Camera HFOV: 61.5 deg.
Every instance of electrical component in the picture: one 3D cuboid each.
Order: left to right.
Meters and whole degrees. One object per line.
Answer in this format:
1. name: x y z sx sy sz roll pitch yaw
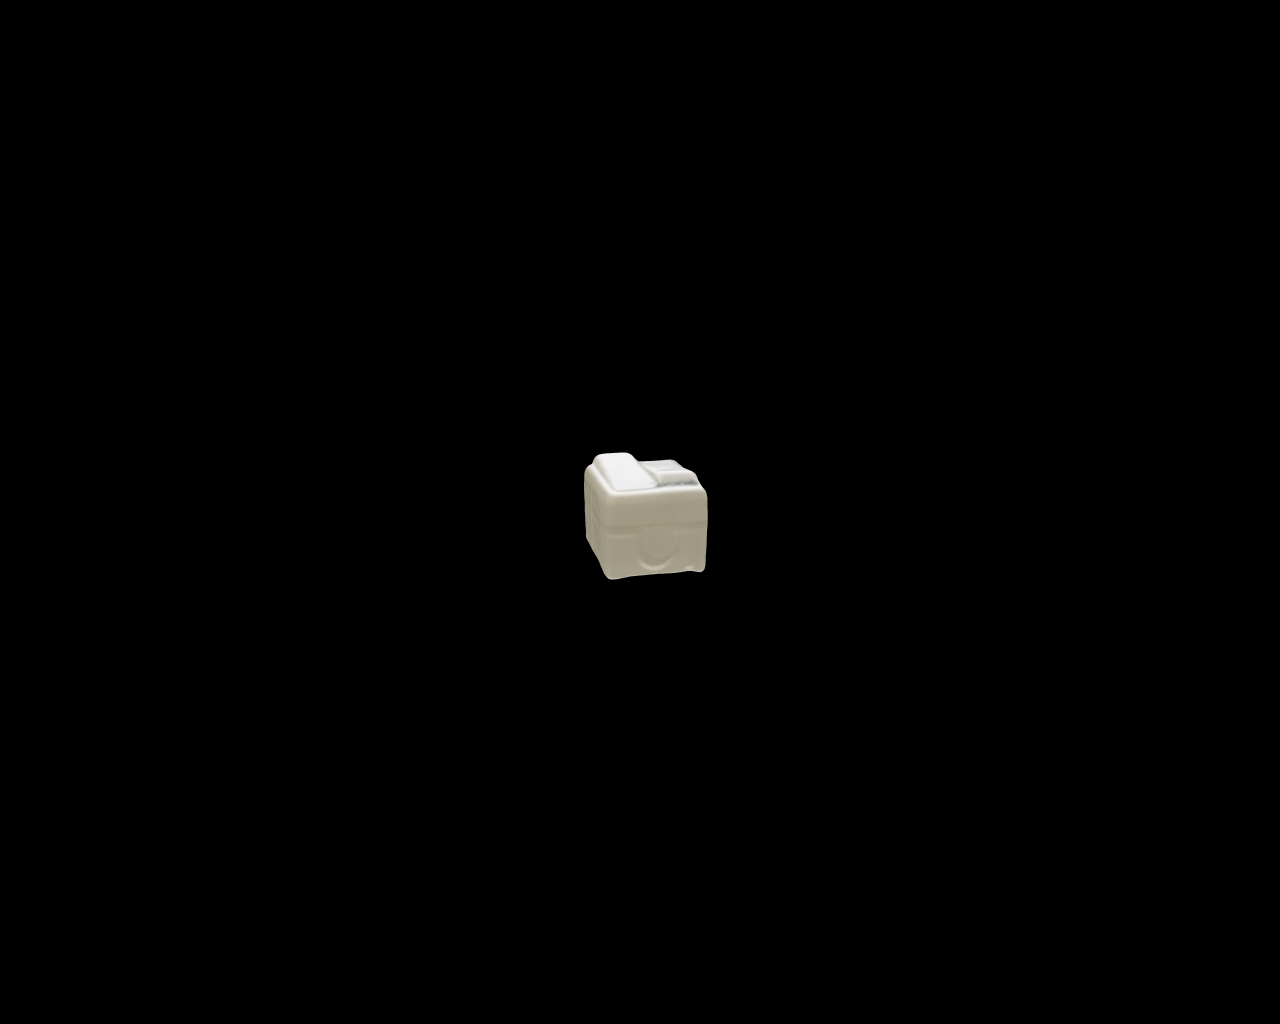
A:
1. electrical component: 0.001 -0.003 0.650 0.062 0.061 0.096 -3 16 -11
